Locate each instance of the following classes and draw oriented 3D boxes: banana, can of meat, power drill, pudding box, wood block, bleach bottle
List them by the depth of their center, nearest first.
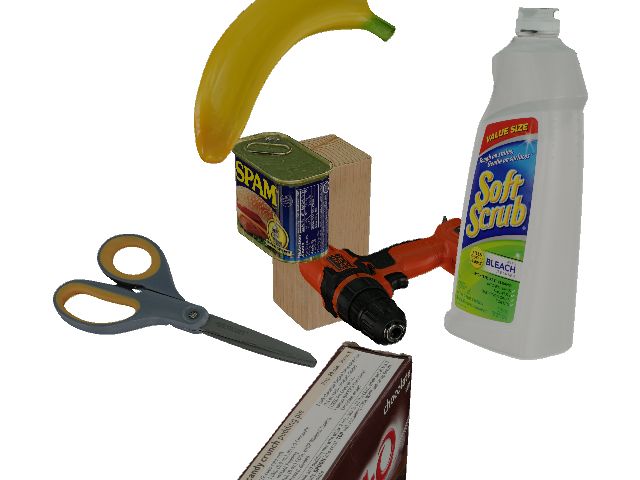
[{"bbox_3d":[0.004,0.111,0.465,0.039,0.090,0.113,12,32,19],"label":"pudding box"},{"bbox_3d":[-0.024,-0.122,0.674,0.197,0.069,0.037,-41,-1,-37],"label":"banana"},{"bbox_3d":[0.147,-0.045,0.792,0.067,0.251,0.103,-8,16,-34],"label":"bleach bottle"},{"bbox_3d":[-0.034,-0.037,0.932,0.057,0.084,0.102,-18,34,-29],"label":"can of meat"},{"bbox_3d":[0.092,0.037,1.080,0.187,0.057,0.185,-12,28,-22],"label":"power drill"},{"bbox_3d":[-0.001,-0.010,1.276,0.090,0.206,0.090,-15,30,-27],"label":"wood block"}]

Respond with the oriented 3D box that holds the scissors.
[{"bbox_3d":[-0.093,0.040,0.771,0.202,0.096,0.016,5,-38,11],"label":"scissors"}]
